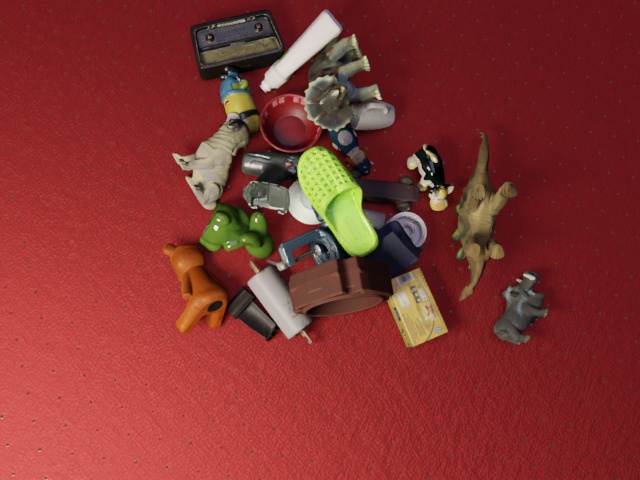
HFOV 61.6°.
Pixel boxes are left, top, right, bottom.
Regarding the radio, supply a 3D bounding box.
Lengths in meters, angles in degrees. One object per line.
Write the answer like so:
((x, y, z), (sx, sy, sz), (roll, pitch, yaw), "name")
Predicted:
((-0.217, -0.510, 1.407), (0.230, 0.073, 0.131), (-16, 80, -10), "radio")

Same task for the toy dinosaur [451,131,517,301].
((0.385, -0.077, 1.307), (0.105, 0.198, 0.471), (15, 76, -1), "toy dinosaur")

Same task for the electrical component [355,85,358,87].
((0.054, -0.397, 1.436), (0.094, 0.021, 0.063), (-37, 83, -11), "electrical component")

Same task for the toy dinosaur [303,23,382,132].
((0.032, -0.414, 1.359), (0.192, 0.131, 0.405), (-22, 42, 7), "toy dinosaur")

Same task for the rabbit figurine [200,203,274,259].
((-0.177, -0.020, 1.275), (0.170, 0.159, 0.121), (28, 67, -15), "rabbit figurine")

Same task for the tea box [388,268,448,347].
((0.227, 0.164, 1.304), (0.098, 0.068, 0.169), (-19, 81, -9), "tea box")

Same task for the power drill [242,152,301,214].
((-0.086, -0.149, 1.293), (0.232, 0.085, 0.207), (11, 41, 4), "power drill")

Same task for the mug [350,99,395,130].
((0.143, -0.330, 1.391), (0.107, 0.109, 0.081), (-1, 76, -19), "mug")

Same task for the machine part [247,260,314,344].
((-0.093, 0.146, 1.269), (0.079, 0.079, 0.243), (-35, 82, -12), "machine part")

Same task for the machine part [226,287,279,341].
((-0.157, 0.179, 1.277), (0.139, 0.039, 0.084), (44, 72, 6), "machine part")

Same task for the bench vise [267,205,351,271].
((-0.008, -0.003, 1.280), (0.240, 0.129, 0.223), (-25, 101, -30), "bench vise")

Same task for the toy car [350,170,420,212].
((0.151, -0.122, 1.368), (0.202, 0.053, 0.089), (6, 66, -1), "toy car")

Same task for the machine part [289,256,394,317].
((0.047, 0.111, 1.211), (0.201, 0.201, 0.087), (-23, 69, 33), "machine part")

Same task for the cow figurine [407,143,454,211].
((0.292, -0.160, 1.369), (0.068, 0.098, 0.167), (-21, 80, -17), "cow figurine")

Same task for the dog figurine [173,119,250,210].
((-0.235, -0.184, 1.305), (0.190, 0.172, 0.121), (-29, 40, -13), "dog figurine")

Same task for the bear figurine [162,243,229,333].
((-0.298, 0.101, 1.253), (0.196, 0.120, 0.132), (46, 120, 30), "bear figurine")

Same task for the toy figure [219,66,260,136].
((-0.206, -0.351, 1.370), (0.089, 0.082, 0.180), (-11, 76, -6), "toy figure")

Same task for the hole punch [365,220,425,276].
((0.166, 0.032, 1.283), (0.142, 0.092, 0.115), (-35, 97, 20), "hole punch")

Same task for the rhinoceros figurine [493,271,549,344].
((0.499, 0.168, 1.334), (0.112, 0.073, 0.190), (30, 78, 12), "rhinoceros figurine")

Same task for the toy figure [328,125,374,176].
((0.080, -0.233, 1.386), (0.064, 0.058, 0.154), (-38, 84, 27), "toy figure")
